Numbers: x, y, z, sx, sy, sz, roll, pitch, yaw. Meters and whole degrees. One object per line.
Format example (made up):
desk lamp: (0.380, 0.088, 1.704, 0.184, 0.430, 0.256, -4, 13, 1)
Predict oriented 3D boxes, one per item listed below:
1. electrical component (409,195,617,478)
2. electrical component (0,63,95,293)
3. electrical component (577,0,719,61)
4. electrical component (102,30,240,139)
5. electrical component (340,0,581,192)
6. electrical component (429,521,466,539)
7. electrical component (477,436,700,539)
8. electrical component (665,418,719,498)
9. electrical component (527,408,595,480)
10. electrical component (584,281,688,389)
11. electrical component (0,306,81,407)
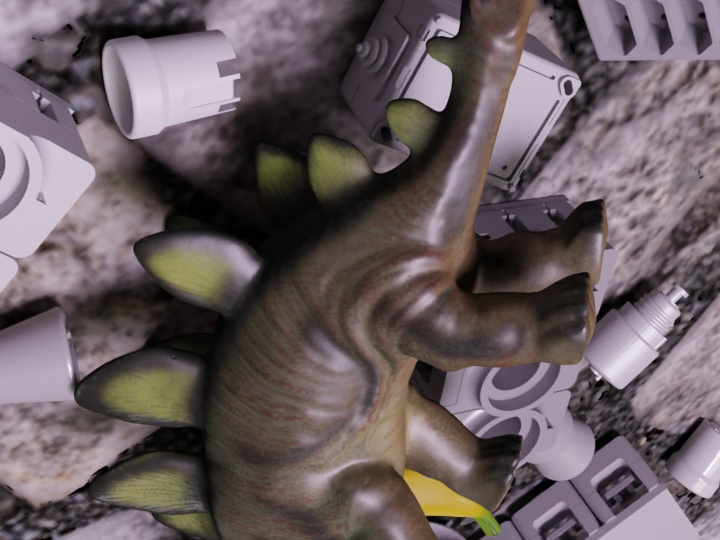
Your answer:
electrical component: (0.077, 0.042, 0.604, 0.089, 0.061, 0.150, -9, 129, -23)
electrical component: (-0.185, -0.015, 0.414, 0.150, 0.061, 0.089, -47, 133, 13)
electrical component: (0.154, -0.140, 0.497, 0.047, 0.083, 0.075, 55, 52, -44)
electrical component: (-0.077, -0.077, 0.439, 0.046, 0.040, 0.040, -16, 132, -25)
electrical component: (0.037, -0.087, 0.483, 0.096, 0.061, 0.061, 17, 116, -29)
electrical component: (0.038, 0.215, 0.702, 0.099, 0.099, 0.064, -23, 127, -10)
electrical component: (0.154, 0.196, 0.773, 0.150, 0.061, 0.089, -38, 134, 4)
electrical component: (0.257, 0.139, 0.799, 0.040, 0.040, 0.046, 22, 107, -39)
electrical component: (0.119, 0.105, 0.691, 0.045, 0.045, 0.055, -43, 134, 9)
electrical component: (0.171, 0.039, 0.668, 0.078, 0.040, 0.040, -46, 133, 11)
electrical component: (-0.164, 0.045, 0.489, 0.065, 0.044, 0.044, -13, 131, -13)
